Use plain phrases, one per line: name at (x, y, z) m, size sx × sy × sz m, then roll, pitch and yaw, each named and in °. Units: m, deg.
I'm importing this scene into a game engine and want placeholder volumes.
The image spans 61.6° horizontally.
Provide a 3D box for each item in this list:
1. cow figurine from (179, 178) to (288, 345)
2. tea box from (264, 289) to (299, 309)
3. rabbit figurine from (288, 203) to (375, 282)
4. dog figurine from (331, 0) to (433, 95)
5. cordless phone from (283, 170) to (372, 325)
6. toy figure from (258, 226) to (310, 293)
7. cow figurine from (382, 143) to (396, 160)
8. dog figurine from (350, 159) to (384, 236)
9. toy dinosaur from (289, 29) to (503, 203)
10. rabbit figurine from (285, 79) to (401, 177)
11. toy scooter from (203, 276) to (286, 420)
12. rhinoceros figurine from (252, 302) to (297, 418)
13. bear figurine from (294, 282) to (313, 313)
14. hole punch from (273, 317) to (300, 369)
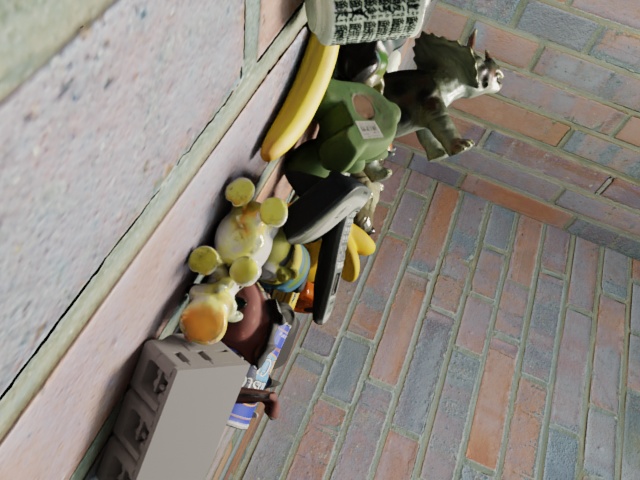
cow figurine at (-0.094, 0.028, 0.557) m, size 0.098 × 0.068 × 0.167 m, roll 118°, pitch -3°, yaw -77°
tea box at (-0.067, 0.073, 0.986) m, size 0.098 × 0.068 × 0.169 m, roll -58°, pitch 170°, yaw -63°
rabbit figurine at (-0.002, -0.002, 0.812) m, size 0.122 × 0.162 × 0.173 m, roll -51°, pitch 172°, yaw -37°
dog figurine at (0.082, -0.298, 0.751) m, size 0.191 × 0.108 × 0.219 m, roll -64°, pitch 179°, yaw -59°
cordless phone at (0.001, 0.014, 0.631) m, size 0.146 × 0.089 × 0.184 m, roll -7°, pitch 106°, yaw -78°
toy figure at (-0.060, 0.019, 0.706) m, size 0.180 × 0.082 × 0.089 m, roll 43°, pitch 48°, yaw -70°
cow figurine at (0.080, -0.164, 1.152) m, size 0.085 × 0.127 × 0.194 m, roll -62°, pitch 176°, yaw -69°
dog figurine at (0.065, -0.111, 1.024) m, size 0.191 × 0.121 × 0.172 m, roll -78°, pitch 148°, yaw -62°
toy dinosaur at (0.100, -0.192, 0.841) m, size 0.131 × 0.405 × 0.192 m, roll -31°, pitch 103°, yaw -80°
rabbit figurine at (0.019, -0.137, 0.738) m, size 0.159 × 0.121 × 0.170 m, roll -26°, pitch 173°, yaw -42°
toy scooter at (-0.092, 0.129, 0.604) m, size 0.075 × 0.135 × 0.184 m, roll 79°, pitch 32°, yaw -77°
rhinoceros figurine at (-0.095, 0.176, 0.785) m, size 0.073 × 0.112 × 0.190 m, roll 35°, pitch 81°, yaw -49°
bear figurine at (-0.031, 0.052, 1.147) m, size 0.132 × 0.120 × 0.196 m, roll 22°, pitch 58°, yaw -45°
hole punch at (-0.112, 0.160, 0.910) m, size 0.116 × 0.092 × 0.142 m, roll -7°, pitch 128°, yaw -48°
